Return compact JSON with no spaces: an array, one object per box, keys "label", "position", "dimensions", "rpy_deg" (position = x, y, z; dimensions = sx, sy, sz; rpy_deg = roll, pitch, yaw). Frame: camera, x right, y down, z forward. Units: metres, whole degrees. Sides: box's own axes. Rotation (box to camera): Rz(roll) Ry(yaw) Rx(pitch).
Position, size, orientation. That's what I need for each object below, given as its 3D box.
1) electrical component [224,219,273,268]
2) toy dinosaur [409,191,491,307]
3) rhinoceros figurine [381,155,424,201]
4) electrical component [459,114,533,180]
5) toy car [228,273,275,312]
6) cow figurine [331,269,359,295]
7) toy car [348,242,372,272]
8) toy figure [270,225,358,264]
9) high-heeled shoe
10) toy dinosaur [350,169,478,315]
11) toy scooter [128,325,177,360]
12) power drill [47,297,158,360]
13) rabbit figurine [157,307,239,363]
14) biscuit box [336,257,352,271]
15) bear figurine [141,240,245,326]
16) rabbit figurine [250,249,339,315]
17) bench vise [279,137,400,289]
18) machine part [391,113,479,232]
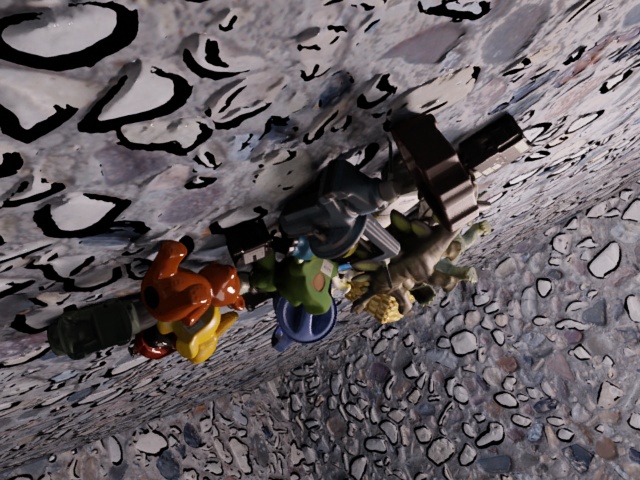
[{"label":"electrical component","position":[-0.124,0.013,0.938],"dimensions":[0.075,0.048,0.119],"rpy_deg":[-20,162,-16]},{"label":"toy dinosaur","position":[0.307,0.022,1.343],"dimensions":[0.192,0.131,0.405],"rpy_deg":[-19,-160,40]},{"label":"rhinoceros figurine","position":[0.193,-0.114,0.966],"dimensions":[0.190,0.073,0.112],"rpy_deg":[-10,157,-42]},{"label":"electrical component","position":[0.323,-0.169,1.017],"dimensions":[0.134,0.058,0.115],"rpy_deg":[-32,161,23]},{"label":"toy car","position":[-0.160,0.116,1.198],"dimensions":[0.073,0.056,0.201],"rpy_deg":[-34,164,6]},{"label":"cow figurine","position":[0.040,0.086,1.356],"dimensions":[0.167,0.098,0.068],"rpy_deg":[-36,-159,38]},{"label":"toy car","position":[0.138,0.021,1.239],"dimensions":[0.202,0.089,0.053],"rpy_deg":[-23,162,-45]},{"label":"toy figure","position":[-0.004,-0.001,0.997],"dimensions":[0.082,0.089,0.180],"rpy_deg":[-29,168,40]},{"label":"high-heeled shoe","position":[0.250,-0.010,1.165],"dimensions":[0.249,0.145,0.086],"rpy_deg":[-5,-178,8]},{"label":"toy dinosaur","position":[0.177,0.030,1.044],"dimensions":[0.198,0.105,0.471],"rpy_deg":[22,137,-22]},{"label":"toy scooter","position":[-0.369,0.231,1.215],"dimensions":[0.135,0.075,0.184],"rpy_deg":[-30,168,18]},{"label":"power drill","position":[-0.340,0.132,0.891],"dimensions":[0.232,0.086,0.207],"rpy_deg":[-16,-176,-14]},{"label":"rabbit figurine","position":[-0.262,0.192,1.157],"dimensions":[0.162,0.122,0.173],"rpy_deg":[-46,153,-38]},{"label":"biscuit box","position":[0.071,0.031,1.260],"dimensions":[0.202,0.063,0.059],"rpy_deg":[-9,158,-43]},{"label":"bear figurine","position":[-0.191,0.072,0.895],"dimensions":[0.132,0.120,0.196],"rpy_deg":[-41,160,34]},{"label":"rabbit figurine","position":[-0.074,0.078,1.077],"dimensions":[0.170,0.121,0.159],"rpy_deg":[-1,164,36]},{"label":"bench vise","position":[0.063,-0.029,0.879],"dimensions":[0.224,0.129,0.240],"rpy_deg":[-26,133,29]},{"label":"machine part","position":[0.170,-0.100,0.789],"dimensions":[0.056,0.179,0.179],"rpy_deg":[-29,164,5]}]
